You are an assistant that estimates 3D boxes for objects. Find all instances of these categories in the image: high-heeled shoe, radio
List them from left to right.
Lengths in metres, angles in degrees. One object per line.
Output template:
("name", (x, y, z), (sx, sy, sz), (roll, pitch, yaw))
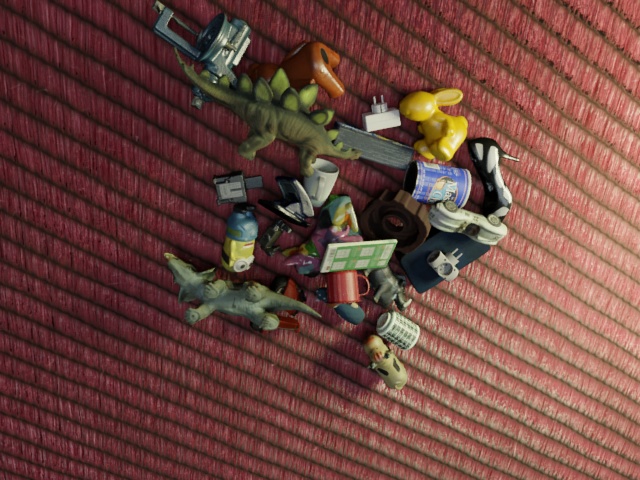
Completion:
("radio", (0.322, 0.028, 1.435), (0.230, 0.073, 0.131), (-34, 110, 5))
("high-heeled shoe", (0.417, -0.134, 1.381), (0.145, 0.086, 0.248), (13, 105, -8))

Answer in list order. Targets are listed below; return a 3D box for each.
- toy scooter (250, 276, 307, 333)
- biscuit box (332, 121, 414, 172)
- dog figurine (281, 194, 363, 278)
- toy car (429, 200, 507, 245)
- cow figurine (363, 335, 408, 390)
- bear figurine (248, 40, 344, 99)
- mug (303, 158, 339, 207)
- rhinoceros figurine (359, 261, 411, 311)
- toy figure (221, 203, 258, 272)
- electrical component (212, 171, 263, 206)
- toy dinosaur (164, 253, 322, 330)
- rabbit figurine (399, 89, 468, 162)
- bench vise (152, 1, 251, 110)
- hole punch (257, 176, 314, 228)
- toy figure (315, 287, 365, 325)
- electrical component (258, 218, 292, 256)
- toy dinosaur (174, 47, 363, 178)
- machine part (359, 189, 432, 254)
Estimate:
("toy scooter", (-0.093, 0.188, 1.446), (0.135, 0.075, 0.183), (26, 109, -15))
("biscuit box", (0.124, -0.230, 1.317), (0.203, 0.059, 0.062), (15, 110, -13))
("dog figurine", (-0.003, -0.004, 1.366), (0.219, 0.108, 0.191), (-18, 114, 3))
("toy car", (0.362, -0.041, 1.331), (0.202, 0.056, 0.073), (17, 147, -7))
("cow figurine", (0.180, 0.344, 1.509), (0.085, 0.127, 0.194), (-33, 113, 3))
("bear figurine", (-0.061, -0.367, 1.227), (0.196, 0.120, 0.132), (-20, 159, 28))
("mug", (-0.004, -0.131, 1.321), (0.081, 0.110, 0.107), (9, 123, -13))
("rhinoceros figurine", (0.178, 0.115, 1.455), (0.112, 0.073, 0.190), (-32, 109, -6))
("toy figure", (-0.202, -0.005, 1.353), (0.082, 0.089, 0.180), (-3, 112, -28))
("electrical component", (-0.200, -0.130, 1.325), (0.119, 0.048, 0.074), (-5, 113, -3))
("toy dinosaur", (-0.203, 0.143, 1.345), (0.405, 0.192, 0.131), (14, 102, -5))
("rabbit figurine", (0.271, -0.291, 1.280), (0.173, 0.122, 0.162), (38, 98, -17))
("bench vise", (-0.265, -0.409, 1.160), (0.240, 0.129, 0.223), (30, 97, -34))
("hole punch", (-0.073, -0.094, 1.315), (0.115, 0.142, 0.092), (36, 78, -30))
("toy figure", (0.052, 0.174, 1.467), (0.154, 0.058, 0.064), (39, 96, -13))
("electrical component", (-0.114, -0.008, 1.374), (0.045, 0.078, 0.102), (39, 97, 6))
("toy dinosaur", (-0.104, -0.270, 1.175), (0.471, 0.105, 0.198), (16, 130, -22))
("machine part", (0.191, -0.047, 1.347), (0.180, 0.056, 0.179), (18, 137, 18))
